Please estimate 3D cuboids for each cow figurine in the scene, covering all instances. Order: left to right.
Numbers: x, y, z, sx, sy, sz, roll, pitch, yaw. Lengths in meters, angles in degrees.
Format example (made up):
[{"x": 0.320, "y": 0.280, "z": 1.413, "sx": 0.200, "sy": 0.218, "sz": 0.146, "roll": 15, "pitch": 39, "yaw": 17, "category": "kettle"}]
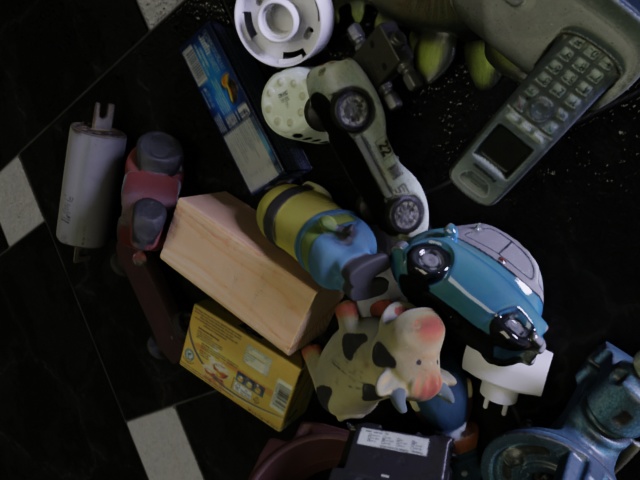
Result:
[{"x": 0.056, "y": 0.125, "z": 0.538, "sx": 0.195, "sy": 0.085, "sz": 0.127, "roll": -55, "pitch": 44, "yaw": 46, "category": "cow figurine"}]

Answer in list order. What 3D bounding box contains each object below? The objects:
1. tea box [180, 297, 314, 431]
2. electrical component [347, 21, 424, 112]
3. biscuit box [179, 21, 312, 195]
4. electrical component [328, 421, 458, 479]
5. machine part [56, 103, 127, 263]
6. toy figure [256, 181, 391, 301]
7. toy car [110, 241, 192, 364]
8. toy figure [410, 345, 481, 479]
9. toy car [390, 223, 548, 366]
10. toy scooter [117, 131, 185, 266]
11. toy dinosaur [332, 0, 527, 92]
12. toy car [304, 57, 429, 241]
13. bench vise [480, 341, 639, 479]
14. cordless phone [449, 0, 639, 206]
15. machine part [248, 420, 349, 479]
[{"x": -0.088, "y": 0.149, "z": 0.682, "sx": 0.170, "sy": 0.068, "sz": 0.098, "roll": 28, "pitch": 111, "yaw": 24, "category": "tea box"}, {"x": 0.058, "y": -0.169, "z": 0.499, "sx": 0.094, "sy": 0.021, "sz": 0.063, "roll": 63, "pitch": 150, "yaw": 7, "category": "electrical component"}, {"x": -0.089, "y": -0.154, "z": 0.634, "sx": 0.059, "sy": 0.063, "sz": 0.202, "roll": -30, "pitch": 83, "yaw": 31, "category": "biscuit box"}, {"x": 0.064, "y": 0.249, "z": 0.508, "sx": 0.115, "sy": 0.134, "sz": 0.058, "roll": 0, "pitch": 136, "yaw": 28, "category": "electrical component"}, {"x": -0.331, "y": -0.078, "z": 0.775, "sx": 0.079, "sy": 0.079, "sz": 0.243, "roll": 26, "pitch": 109, "yaw": 24, "category": "machine part"}, {"x": -0.001, "y": -0.005, "z": 0.567, "sx": 0.180, "sy": 0.089, "sz": 0.082, "roll": 47, "pitch": 123, "yaw": 47, "category": "toy figure"}, {"x": -0.230, "y": 0.075, "z": 0.759, "sx": 0.089, "sy": 0.053, "sz": 0.202, "roll": -39, "pitch": 75, "yaw": 31, "category": "toy car"}, {"x": 0.137, "y": 0.190, "z": 0.568, "sx": 0.064, "sy": 0.058, "sz": 0.154, "roll": -13, "pitch": 95, "yaw": 32, "category": "toy figure"}, {"x": 0.150, "y": 0.038, "z": 0.506, "sx": 0.162, "sy": 0.109, "sz": 0.103, "roll": 35, "pitch": 74, "yaw": 26, "category": "toy car"}, {"x": -0.221, "y": -0.043, "z": 0.698, "sx": 0.135, "sy": 0.075, "sz": 0.184, "roll": 118, "pitch": 155, "yaw": -46, "category": "toy scooter"}, {"x": 0.178, "y": -0.234, "z": 0.451, "sx": 0.472, "sy": 0.105, "sz": 0.198, "roll": -1, "pitch": 106, "yaw": 39, "category": "toy dinosaur"}, {"x": 0.049, "y": -0.082, "z": 0.534, "sx": 0.201, "sy": 0.056, "sz": 0.074, "roll": 59, "pitch": 163, "yaw": -22, "category": "toy car"}, {"x": 0.208, "y": 0.194, "z": 0.435, "sx": 0.129, "sy": 0.240, "sz": 0.223, "roll": 46, "pitch": 133, "yaw": 11, "category": "bench vise"}, {"x": 0.139, "y": -0.126, "z": 0.409, "sx": 0.147, "sy": 0.089, "sz": 0.184, "roll": 40, "pitch": 127, "yaw": 7, "category": "cordless phone"}, {"x": 0.008, "y": 0.310, "z": 0.576, "sx": 0.202, "sy": 0.201, "sz": 0.087, "roll": 7, "pitch": 139, "yaw": 28, "category": "machine part"}]
